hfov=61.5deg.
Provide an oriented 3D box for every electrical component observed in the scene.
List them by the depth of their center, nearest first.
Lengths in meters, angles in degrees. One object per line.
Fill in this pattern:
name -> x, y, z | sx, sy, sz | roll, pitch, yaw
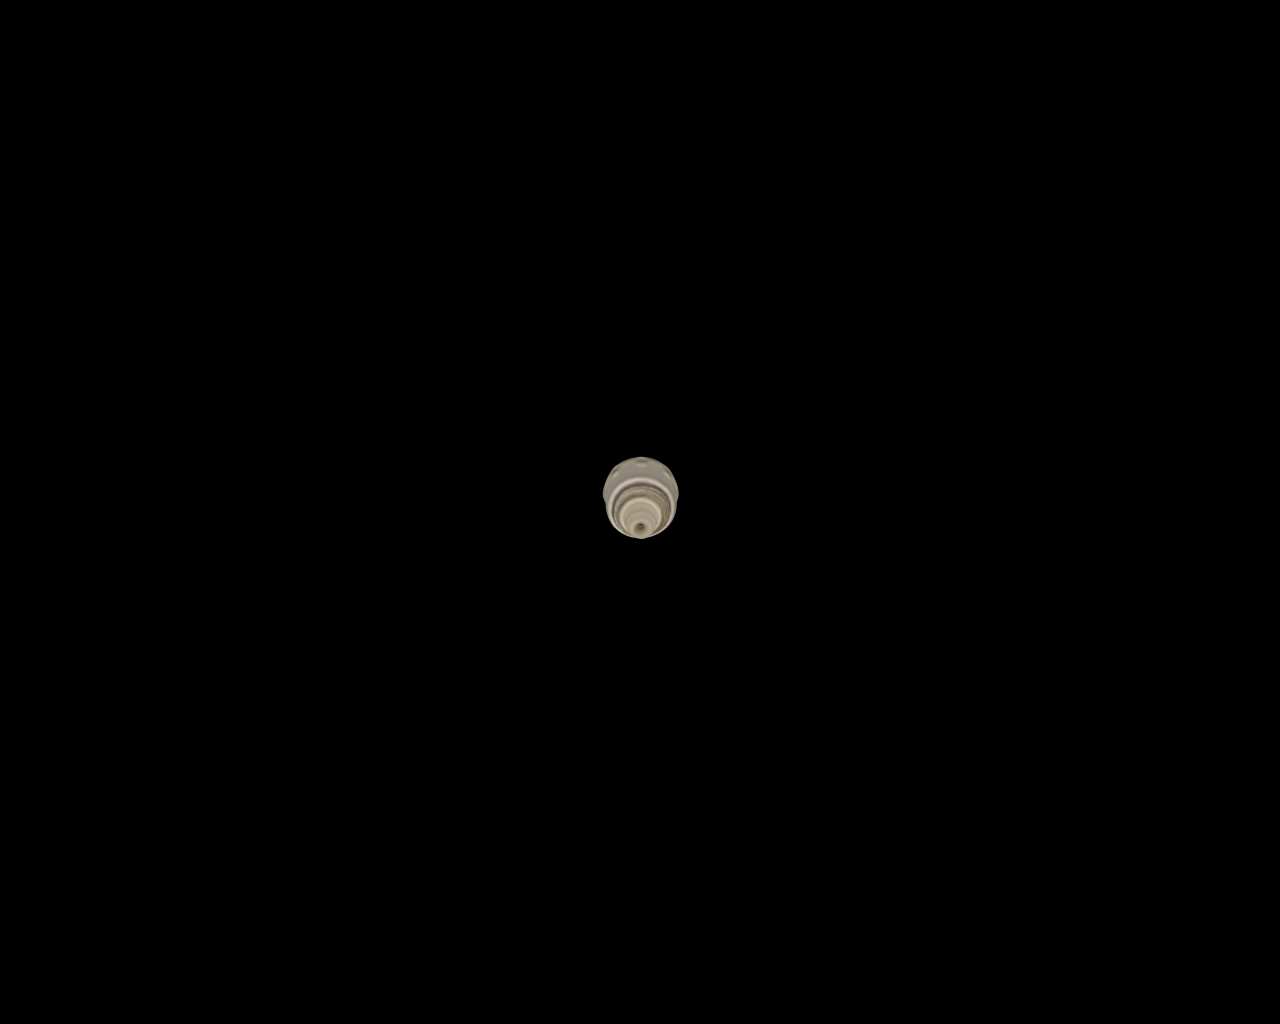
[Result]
electrical component -> 0.001, -0.003, 0.650 | 0.048, 0.048, 0.062 | 0, 24, 0
